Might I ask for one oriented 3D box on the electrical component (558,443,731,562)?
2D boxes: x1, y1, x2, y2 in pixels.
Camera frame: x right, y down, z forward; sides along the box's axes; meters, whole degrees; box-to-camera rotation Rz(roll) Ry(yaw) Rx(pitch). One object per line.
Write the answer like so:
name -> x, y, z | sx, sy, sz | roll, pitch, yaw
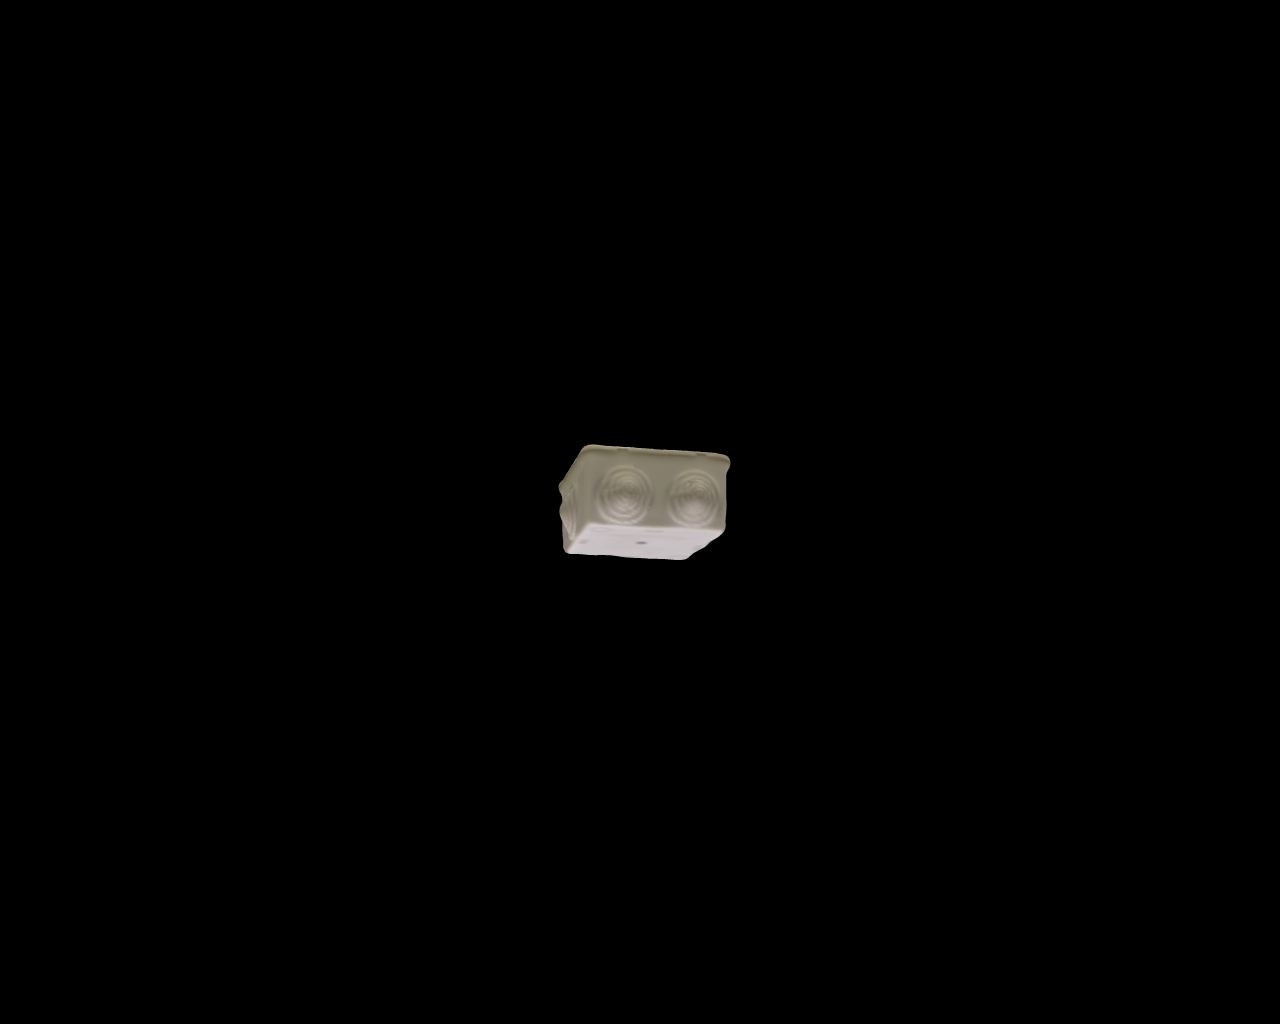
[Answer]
electrical component -> 0.001, -0.003, 0.650 | 0.100, 0.048, 0.099 | 4, -15, -14
